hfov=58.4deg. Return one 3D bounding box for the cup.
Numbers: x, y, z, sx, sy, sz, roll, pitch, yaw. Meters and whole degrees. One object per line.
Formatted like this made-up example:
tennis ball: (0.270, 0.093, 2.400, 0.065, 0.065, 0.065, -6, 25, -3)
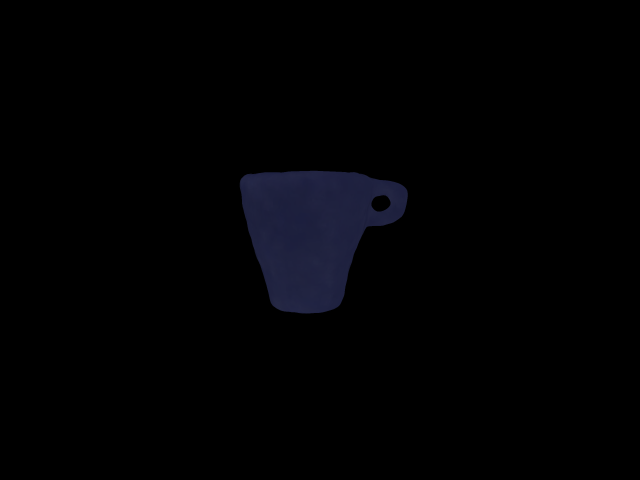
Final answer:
cup: (0.004, 0.001, 0.400, 0.118, 0.095, 0.091, -1, 4, -11)
